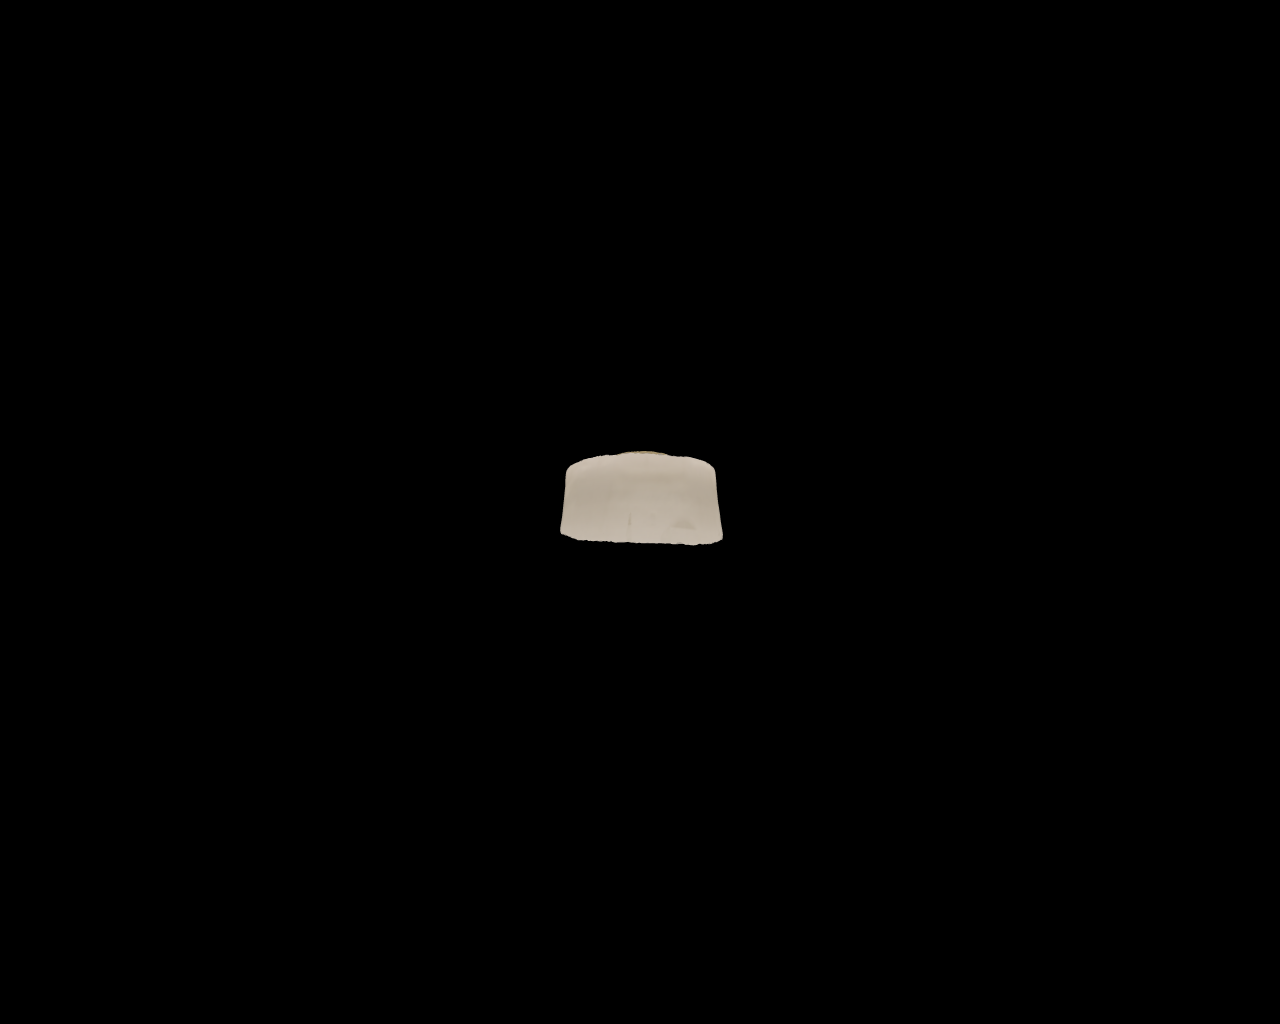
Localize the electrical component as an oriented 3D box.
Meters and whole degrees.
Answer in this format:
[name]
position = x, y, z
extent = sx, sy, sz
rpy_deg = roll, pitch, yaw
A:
[electrical component]
position = 0.001, -0.003, 0.650
extent = 0.099, 0.064, 0.099
rpy_deg = 0, -10, 0
